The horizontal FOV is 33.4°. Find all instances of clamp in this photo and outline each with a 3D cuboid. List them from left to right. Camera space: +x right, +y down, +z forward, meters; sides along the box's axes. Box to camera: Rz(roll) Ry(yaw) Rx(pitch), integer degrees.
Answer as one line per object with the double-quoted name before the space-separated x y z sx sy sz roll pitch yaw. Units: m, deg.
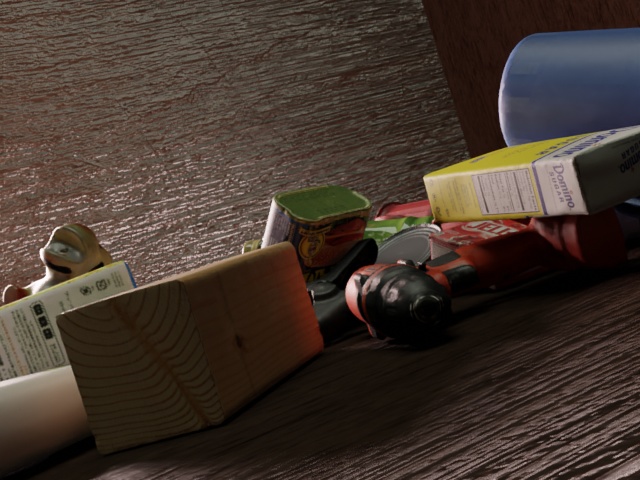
"clamp" 0.015 0.054 0.873 0.171 0.039 0.120 -32 25 -27

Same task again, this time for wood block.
"wood block" -0.077 0.064 0.725 0.090 0.091 0.205 -17 1 18

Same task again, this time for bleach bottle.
"bleach bottle" -0.189 0.116 0.702 0.103 0.068 0.250 -17 -1 43

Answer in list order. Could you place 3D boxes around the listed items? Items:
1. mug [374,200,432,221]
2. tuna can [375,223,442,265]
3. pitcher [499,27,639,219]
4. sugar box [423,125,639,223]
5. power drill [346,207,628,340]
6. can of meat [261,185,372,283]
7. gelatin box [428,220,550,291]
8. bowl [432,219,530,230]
"mug" 0.111 -0.007 1.210 0.082 0.093 0.117 -10 -24 43
"tuna can" 0.079 0.024 0.964 0.086 0.033 0.086 -28 23 12
"pitcher" 0.260 -0.095 0.814 0.243 0.145 0.148 9 17 39
"sugar box" 0.160 -0.046 0.756 0.093 0.048 0.176 -20 5 -27
"power drill" 0.116 0.021 0.759 0.187 0.057 0.184 -17 4 -8
"can of meat" -0.006 0.001 0.952 0.058 0.084 0.101 34 32 34
"gelatin box" 0.146 0.008 0.898 0.073 0.030 0.089 -17 23 -27
"bowl" 0.191 -0.013 1.009 0.162 0.055 0.162 -15 -8 -2
